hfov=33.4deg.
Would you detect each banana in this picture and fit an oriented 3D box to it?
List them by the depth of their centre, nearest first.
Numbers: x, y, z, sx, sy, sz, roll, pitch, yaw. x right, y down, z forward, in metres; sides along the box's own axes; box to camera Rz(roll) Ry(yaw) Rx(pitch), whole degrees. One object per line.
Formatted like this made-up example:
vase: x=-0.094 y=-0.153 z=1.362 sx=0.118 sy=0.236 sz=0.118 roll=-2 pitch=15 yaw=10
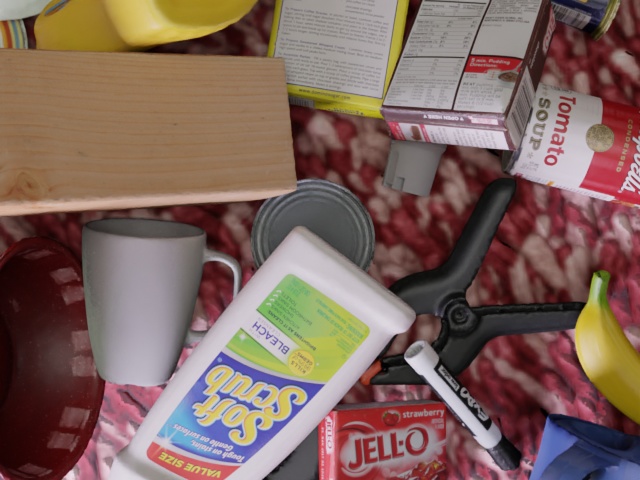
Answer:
banana: x=0.243 y=0.106 z=0.724 sx=0.198 sy=0.037 sz=0.070 roll=38 pitch=128 yaw=0

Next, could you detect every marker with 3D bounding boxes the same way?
marker: x=0.100 y=0.116 z=0.733 sx=0.020 sy=0.020 sz=0.121 roll=-41 pitch=109 yaw=-1

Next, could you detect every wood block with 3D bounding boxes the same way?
wood block: x=-0.126 y=-0.065 z=0.667 sx=0.205 sy=0.090 sz=0.091 roll=-5 pitch=89 yaw=-36

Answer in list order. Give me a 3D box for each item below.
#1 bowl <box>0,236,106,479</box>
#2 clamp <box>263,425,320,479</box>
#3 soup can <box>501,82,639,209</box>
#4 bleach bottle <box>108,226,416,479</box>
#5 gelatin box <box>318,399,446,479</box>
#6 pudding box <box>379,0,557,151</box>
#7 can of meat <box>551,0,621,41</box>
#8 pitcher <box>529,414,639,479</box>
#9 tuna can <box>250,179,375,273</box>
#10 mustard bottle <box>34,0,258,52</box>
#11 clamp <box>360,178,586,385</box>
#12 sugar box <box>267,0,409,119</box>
bowl: x=-0.200 y=0.079 z=0.690 sx=0.055 sy=0.162 sz=0.162 roll=-3 pitch=89 yaw=18
clamp: x=-0.046 y=0.177 z=0.739 sx=0.164 sy=0.036 sz=0.210 roll=34 pitch=88 yaw=1
soup can: x=0.183 y=-0.065 z=0.730 sx=0.102 sy=0.068 sz=0.068 roll=15 pitch=89 yaw=1
bleach bottle: x=-0.052 y=0.117 z=0.695 sx=0.102 sy=0.068 sz=0.251 roll=37 pitch=92 yaw=2
gelatin box: x=0.043 y=0.148 z=0.728 sx=0.089 sy=0.030 sz=0.073 roll=1 pitch=88 yaw=-25
pudding box: x=0.099 y=-0.117 z=0.710 sx=0.090 sy=0.039 sz=0.113 roll=8 pitch=60 yaw=27
can of meat: x=0.174 y=-0.202 z=0.738 sx=0.084 sy=0.057 sz=0.102 roll=21 pitch=88 yaw=2
pitcher: x=0.166 y=0.243 z=0.690 sx=0.149 sy=0.145 sz=0.243 roll=20 pitch=92 yaw=-3
tuna can: x=-0.005 y=0.001 z=0.744 sx=0.086 sy=0.034 sz=0.086 roll=0 pitch=89 yaw=0
mustard bottle: x=-0.128 y=-0.143 z=0.688 sx=0.096 sy=0.192 sz=0.058 roll=-37 pitch=110 yaw=-40
clamp: x=0.094 y=0.037 z=0.740 sx=0.171 sy=0.039 sz=0.120 roll=-25 pitch=93 yaw=-3
sugar box: x=0.018 y=-0.180 z=0.743 sx=0.093 sy=0.048 sz=0.176 roll=10 pitch=86 yaw=0
